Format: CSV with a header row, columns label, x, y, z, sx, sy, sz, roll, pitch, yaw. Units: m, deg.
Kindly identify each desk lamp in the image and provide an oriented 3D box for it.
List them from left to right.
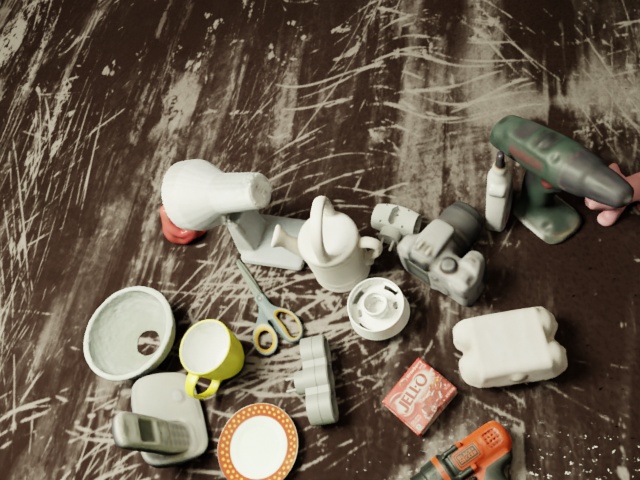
label,x,y,z,sx,sy,sz,roll,pitch,yaw
desk lamp,-0.136,-0.049,0.978,0.202,0.214,0.118,7,65,20

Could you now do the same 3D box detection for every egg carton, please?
label,x,y,z,sx,sy,sz,roll,pitch,yaw
egg carton,0.274,0.158,0.834,0.150,0.069,0.107,-13,60,10

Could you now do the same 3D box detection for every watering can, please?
label,x,y,z,sx,sy,sz,roll,pitch,yaw
watering can,0.008,0.005,0.919,0.172,0.194,0.101,-18,59,7

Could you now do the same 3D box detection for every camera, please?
label,x,y,z,sx,sy,sz,roll,pitch,yaw
camera,0.212,0.009,0.913,0.142,0.101,0.137,34,76,28

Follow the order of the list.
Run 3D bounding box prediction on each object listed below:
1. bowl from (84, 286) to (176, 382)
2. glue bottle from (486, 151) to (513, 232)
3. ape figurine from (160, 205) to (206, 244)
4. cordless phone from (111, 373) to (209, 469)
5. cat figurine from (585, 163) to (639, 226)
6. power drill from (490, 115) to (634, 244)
label,x,y,z,sx,sy,sz,roll,pitch,yaw
bowl,-0.317,0.170,0.995,0.167,0.075,0.167,-7,61,13
glue bottle,0.281,-0.084,0.899,0.037,0.173,0.078,9,66,21
ape figurine,-0.269,-0.037,1.081,0.076,0.092,0.077,-21,59,5
cordless phone,-0.252,0.262,0.864,0.094,0.185,0.147,-27,59,1
cat figurine,0.458,-0.079,0.878,0.127,0.118,0.067,-23,59,3
power drill,0.352,-0.083,0.858,0.075,0.209,0.229,-39,59,-6
